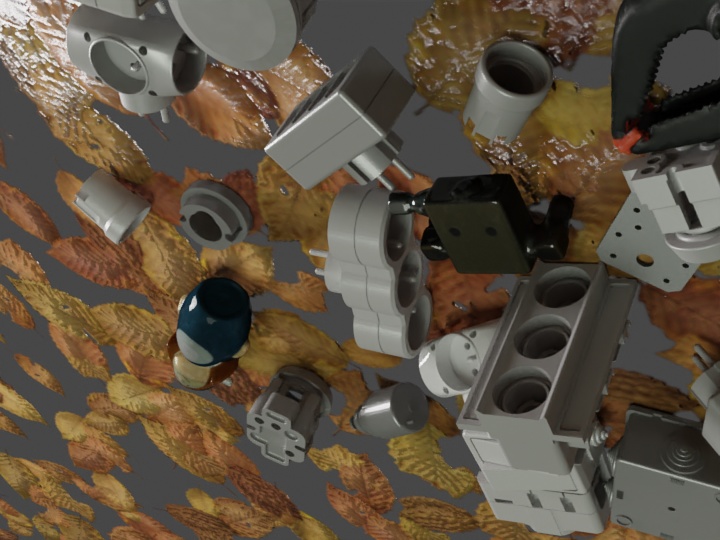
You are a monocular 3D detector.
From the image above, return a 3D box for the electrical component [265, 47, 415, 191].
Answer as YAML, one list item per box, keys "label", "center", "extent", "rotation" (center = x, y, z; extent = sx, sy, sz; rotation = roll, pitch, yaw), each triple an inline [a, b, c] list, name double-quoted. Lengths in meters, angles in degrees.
- label: "electrical component"
  center: [0.000, -0.077, 0.646]
  extent: [0.076, 0.047, 0.083]
  rotation: [43, 141, -16]

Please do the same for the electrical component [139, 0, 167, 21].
- label: "electrical component"
  center: [-0.140, -0.179, 0.624]
  extent: [0.083, 0.047, 0.075]
  rotation: [-4, 132, 37]

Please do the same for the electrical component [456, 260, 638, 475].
- label: "electrical component"
  center: [0.120, 0.059, 0.660]
  extent: [0.079, 0.121, 0.063]
  rotation: [2, 137, 33]

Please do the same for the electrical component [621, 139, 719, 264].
- label: "electrical component"
  center: [0.178, -0.037, 0.566]
  extent: [0.066, 0.048, 0.055]
  rotation: [-10, 120, 40]

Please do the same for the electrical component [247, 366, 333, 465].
- label: "electrical component"
  center: [-0.058, 0.118, 0.899]
  extent: [0.058, 0.057, 0.078]
  rotation: [21, 142, 12]

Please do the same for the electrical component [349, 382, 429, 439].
- label: "electrical component"
  center: [0.020, 0.115, 0.857]
  extent: [0.040, 0.040, 0.078]
  rotation: [45, 141, -18]

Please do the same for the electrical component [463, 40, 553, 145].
- label: "electrical component"
  center: [0.078, -0.095, 0.581]
  extent: [0.040, 0.040, 0.046]
  rotation: [28, 149, 4]

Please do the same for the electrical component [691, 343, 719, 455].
- label: "electrical component"
  center: [0.231, 0.078, 0.663]
  extent: [0.076, 0.047, 0.065]
  rotation: [55, 175, 30]

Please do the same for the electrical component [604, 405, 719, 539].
- label: "electrical component"
  center: [0.223, 0.149, 0.753]
  extent: [0.100, 0.048, 0.099]
  rotation: [13, 140, 21]

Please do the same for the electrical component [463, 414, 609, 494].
- label: "electrical component"
  center: [0.131, 0.122, 0.774]
  extent: [0.096, 0.061, 0.061]
  rotation: [-2, 132, 35]

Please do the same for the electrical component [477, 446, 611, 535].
- label: "electrical component"
  center: [0.145, 0.164, 0.821]
  extent: [0.089, 0.050, 0.055]
  rotation: [0, 133, 33]

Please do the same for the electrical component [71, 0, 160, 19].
- label: "electrical component"
  center: [-0.115, -0.179, 0.518]
  extent: [0.061, 0.061, 0.096]
  rotation: [21, 137, 17]

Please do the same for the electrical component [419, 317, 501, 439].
- label: "electrical component"
  center: [0.087, 0.078, 0.748]
  extent: [0.077, 0.044, 0.079]
  rotation: [-23, 81, 47]

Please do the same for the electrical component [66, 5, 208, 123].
- label: "electrical component"
  center: [-0.138, -0.126, 0.685]
  extent: [0.077, 0.044, 0.079]
  rotation: [17, 141, 18]

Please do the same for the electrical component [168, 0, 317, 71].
- label: "electrical component"
  center: [-0.062, -0.155, 0.596]
  extent: [0.080, 0.051, 0.080]
  rotation: [18, 141, 16]

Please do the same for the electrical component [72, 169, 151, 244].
- label: "electrical component"
  center: [-0.188, -0.049, 0.812]
  extent: [0.046, 0.040, 0.040]
  rotation: [40, 142, -2]

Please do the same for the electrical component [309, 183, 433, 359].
- label: "electrical component"
  center: [0.000, 0.000, 0.729]
  extent: [0.074, 0.052, 0.138]
  rotation: [10, 139, 24]
